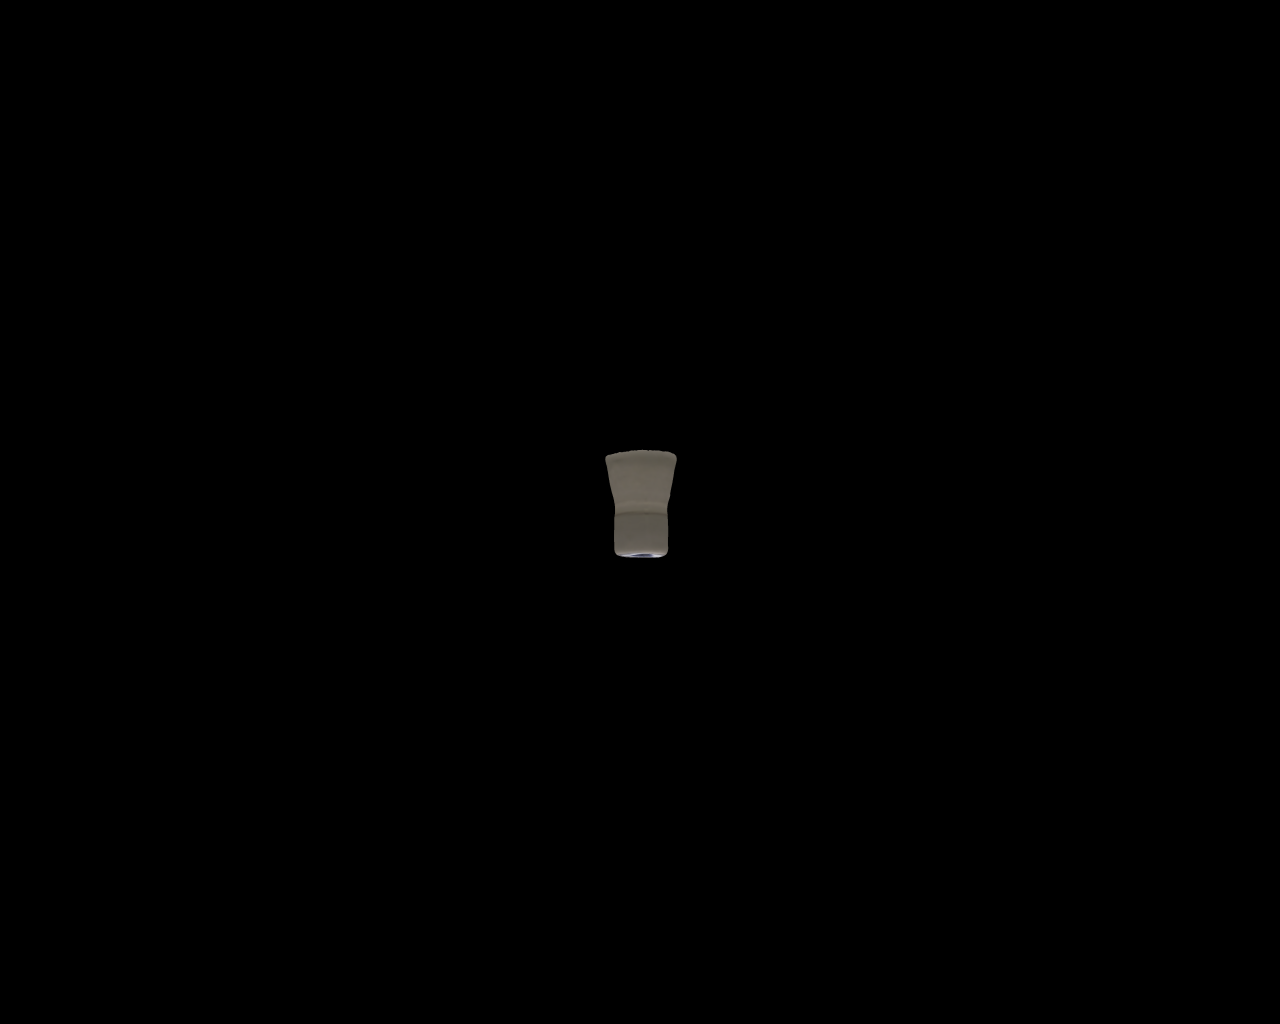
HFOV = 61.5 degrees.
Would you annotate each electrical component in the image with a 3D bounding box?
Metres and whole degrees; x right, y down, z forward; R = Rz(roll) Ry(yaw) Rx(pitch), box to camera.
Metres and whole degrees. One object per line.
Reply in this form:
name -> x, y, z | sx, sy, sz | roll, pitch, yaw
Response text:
electrical component -> 0.001, -0.003, 0.650 | 0.044, 0.065, 0.044 | 0, -7, 0
